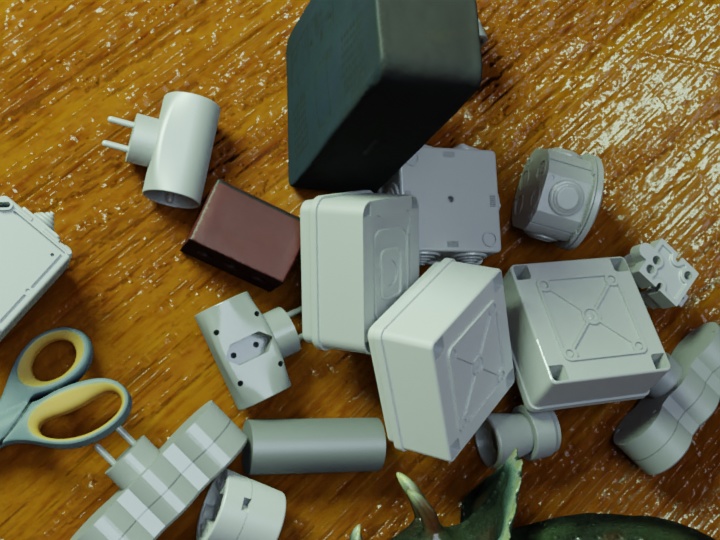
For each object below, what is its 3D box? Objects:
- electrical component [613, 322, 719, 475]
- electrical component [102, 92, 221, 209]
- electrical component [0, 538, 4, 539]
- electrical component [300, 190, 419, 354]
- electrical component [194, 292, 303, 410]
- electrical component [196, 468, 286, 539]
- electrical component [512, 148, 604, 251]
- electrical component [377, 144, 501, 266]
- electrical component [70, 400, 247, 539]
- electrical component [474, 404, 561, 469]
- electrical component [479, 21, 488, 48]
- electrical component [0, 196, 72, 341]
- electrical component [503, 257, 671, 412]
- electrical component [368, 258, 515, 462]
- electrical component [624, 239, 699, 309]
[{"bbox_3d":[0.255,0.094,0.893,0.074,0.052,0.138,44,71,-7],"label":"electrical component"},{"bbox_3d":[-0.149,-0.093,0.795,0.079,0.043,0.077,14,77,-16],"label":"electrical component"},{"bbox_3d":[-0.240,0.199,0.715,0.062,0.043,0.043,37,72,-8],"label":"electrical component"},{"bbox_3d":[0.000,0.000,0.793,0.078,0.057,0.113,-13,106,-54],"label":"electrical component"},{"bbox_3d":[-0.071,0.052,0.796,0.079,0.043,0.077,-25,89,-20],"label":"electrical component"},{"bbox_3d":[-0.084,0.175,0.766,0.047,0.055,0.055,23,74,-17],"label":"electrical component"},{"bbox_3d":[0.161,-0.060,0.874,0.051,0.080,0.080,15,76,-10],"label":"electrical component"},{"bbox_3d":[0.063,-0.051,0.856,0.100,0.048,0.099,1,80,-19],"label":"electrical component"},{"bbox_3d":[-0.152,0.141,0.749,0.073,0.052,0.138,47,70,-6],"label":"electrical component"},{"bbox_3d":[0.124,0.130,0.848,0.055,0.045,0.045,-9,84,-20],"label":"electrical component"},{"bbox_3d":[0.071,-0.200,0.881,0.055,0.055,0.047,-18,83,-20],"label":"electrical component"},{"bbox_3d":[-0.244,-0.002,0.738,0.062,0.061,0.096,41,71,-8],"label":"electrical component"},{"bbox_3d":[0.172,0.050,0.852,0.109,0.056,0.108,-4,59,-19],"label":"electrical component"},{"bbox_3d":[0.063,0.065,0.792,0.109,0.056,0.108,-43,132,-43],"label":"electrical component"},{"bbox_3d":[0.244,0.006,0.903,0.066,0.055,0.048,42,71,-8],"label":"electrical component"}]
